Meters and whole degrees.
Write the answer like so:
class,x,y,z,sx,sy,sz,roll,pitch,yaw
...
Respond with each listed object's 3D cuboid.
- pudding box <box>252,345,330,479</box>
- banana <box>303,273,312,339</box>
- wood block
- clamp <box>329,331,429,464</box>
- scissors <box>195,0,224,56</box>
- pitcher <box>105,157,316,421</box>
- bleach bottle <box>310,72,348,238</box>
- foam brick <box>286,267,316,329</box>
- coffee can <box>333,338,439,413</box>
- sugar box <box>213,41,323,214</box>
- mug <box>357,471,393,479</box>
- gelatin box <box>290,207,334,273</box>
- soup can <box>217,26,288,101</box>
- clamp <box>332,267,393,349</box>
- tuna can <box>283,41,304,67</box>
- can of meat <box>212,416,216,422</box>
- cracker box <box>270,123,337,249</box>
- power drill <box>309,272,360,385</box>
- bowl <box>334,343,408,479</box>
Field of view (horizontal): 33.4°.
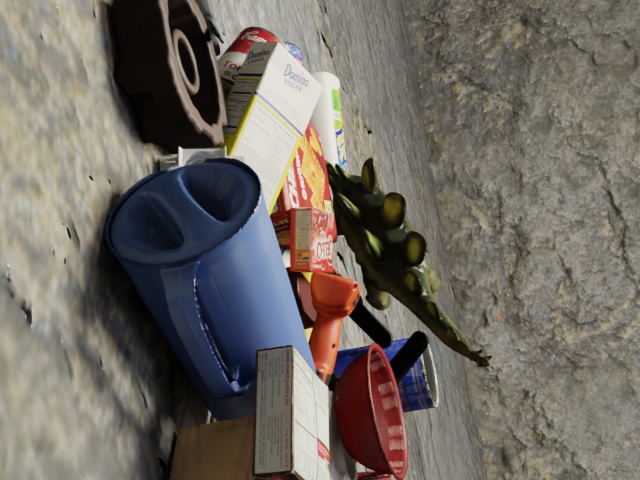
class,x,y,z,sx,sy,sz,roll,pitch,yaw
pudding box,-0.023,0.155,0.876,0.090,0.039,0.113,56,27,-53
banana,-0.014,0.114,1.327,0.069,0.037,0.198,29,55,-48
wood block,-0.074,0.252,0.860,0.206,0.090,0.091,-85,158,-50
clamp,0.050,0.216,1.379,0.036,0.164,0.210,45,-49,34
scissors,-0.116,-0.221,1.168,0.202,0.016,0.096,-113,-170,-52
pitcher,-0.083,0.064,0.927,0.149,0.145,0.243,-44,135,-27
bleach bottle,0.012,-0.127,1.649,0.102,0.068,0.251,0,80,-77
foam brick,-0.038,0.072,1.268,0.078,0.051,0.053,54,28,-60
coffee can,0.085,0.194,1.482,0.102,0.140,0.103,-12,90,-77
sugar box,-0.066,-0.112,1.133,0.093,0.048,0.176,40,64,-46
mug,0.057,0.330,1.312,0.093,0.117,0.081,2,79,-38
gelatin box,-0.008,0.002,1.241,0.089,0.030,0.073,10,80,-73
soup can,-0.086,-0.183,1.194,0.102,0.069,0.068,-57,139,-39
clamp,0.041,0.090,1.488,0.120,0.039,0.171,40,12,-19
tuna can,-0.063,-0.219,1.359,0.086,0.086,0.034,43,35,-68
can of meat,-0.048,0.203,1.027,0.057,0.084,0.102,-22,100,-77
cracker box,-0.047,-0.083,1.329,0.213,0.072,0.164,28,51,-72
power drill,-0.004,0.132,1.151,0.184,0.057,0.187,86,19,-81
bowl,0.056,0.205,1.250,0.162,0.055,0.162,-13,90,-76
